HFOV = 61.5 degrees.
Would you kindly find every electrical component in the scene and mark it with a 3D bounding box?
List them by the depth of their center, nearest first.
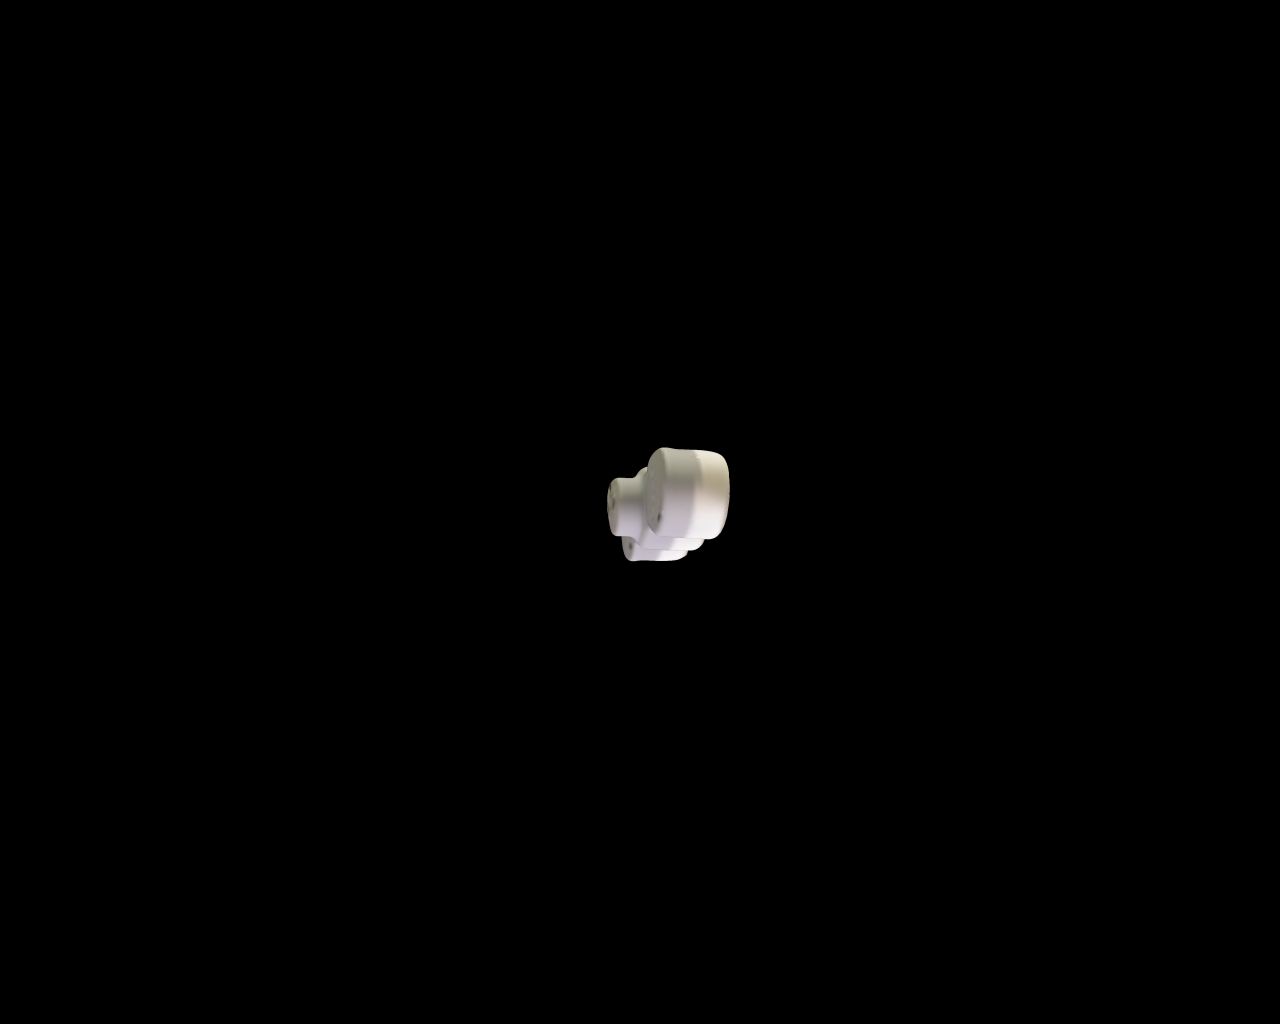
[{"bbox_3d":[0.001,-0.003,0.650,0.074,0.052,0.138,2,-12,-11],"label":"electrical component"}]
